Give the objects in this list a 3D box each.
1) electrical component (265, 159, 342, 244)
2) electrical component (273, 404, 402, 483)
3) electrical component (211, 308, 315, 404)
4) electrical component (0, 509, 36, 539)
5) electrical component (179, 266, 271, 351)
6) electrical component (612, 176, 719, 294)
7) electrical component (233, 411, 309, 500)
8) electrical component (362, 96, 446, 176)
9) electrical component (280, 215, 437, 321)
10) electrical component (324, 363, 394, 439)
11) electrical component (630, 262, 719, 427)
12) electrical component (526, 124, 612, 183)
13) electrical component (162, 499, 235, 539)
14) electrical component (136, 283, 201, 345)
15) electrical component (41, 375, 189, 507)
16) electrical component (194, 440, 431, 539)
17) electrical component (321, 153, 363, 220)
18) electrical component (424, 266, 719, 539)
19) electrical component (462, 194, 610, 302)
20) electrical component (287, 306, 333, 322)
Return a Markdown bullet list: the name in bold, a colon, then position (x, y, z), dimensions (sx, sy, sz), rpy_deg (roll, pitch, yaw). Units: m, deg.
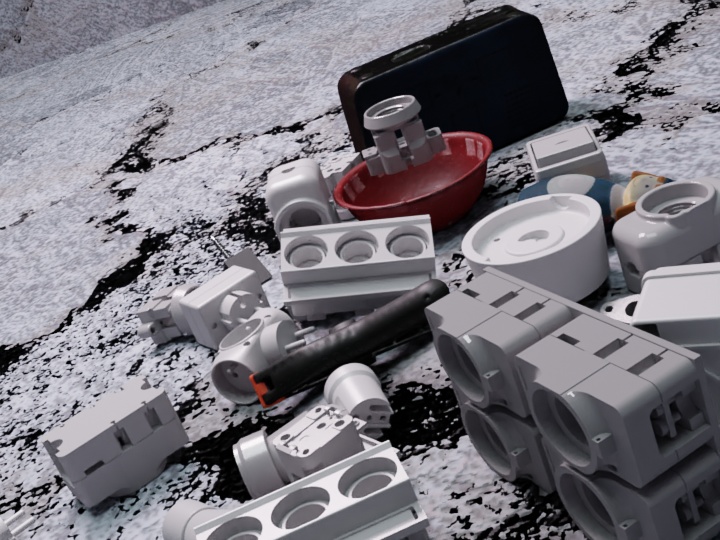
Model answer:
- **electrical component**: position (-0.052, -0.051, 1.034), dimensions (0.054, 0.095, 0.059), rpy_deg (-18, 24, 7)
- **electrical component**: position (-0.020, 0.123, 0.674), dimensions (0.081, 0.063, 0.042), rpy_deg (-36, 26, -29)
- **electrical component**: position (-0.070, 0.063, 0.860), dimensions (0.079, 0.044, 0.077), rpy_deg (-22, 20, 32)
- **electrical component**: position (-0.262, 0.193, 0.747), dimensions (0.077, 0.047, 0.066), rpy_deg (-35, 27, -30)
- **electrical component**: position (-0.110, 0.036, 0.955), dimensions (0.066, 0.047, 0.077), rpy_deg (-35, 27, -27)
- **electrical component**: position (0.236, -0.027, 0.786), dimensions (0.095, 0.059, 0.054), rpy_deg (-27, 24, -13)
- **electrical component**: position (-0.052, 0.125, 0.720), dimensions (0.055, 0.045, 0.045), rpy_deg (-23, 24, -2)
- **electrical component**: position (0.037, -0.132, 1.039), dimensions (0.078, 0.057, 0.058), rpy_deg (-20, 24, 3)
- **electrical component**: position (0.000, 0.000, 0.876), dimensions (0.121, 0.063, 0.078), rpy_deg (-6, 49, 2)
- **electrical component**: position (0.000, 0.093, 0.753), dimensions (0.040, 0.040, 0.046), rpy_deg (-25, 29, -8)
- **electrical component**: position (0.213, 0.052, 0.576), dimensions (0.109, 0.108, 0.056), rpy_deg (-6, 31, 32)
- **electrical component**: position (0.187, -0.093, 0.966), dimensions (0.062, 0.061, 0.096), rpy_deg (-17, 24, 10)
- **electrical component**: position (-0.095, 0.166, 0.674), dimensions (0.044, 0.044, 0.065), rpy_deg (-37, 23, -32)
- **electrical component**: position (-0.169, 0.039, 1.003), dimensions (0.055, 0.048, 0.066), rpy_deg (-13, 24, 37)
- **electrical component**: position (-0.181, 0.130, 0.804), dimensions (0.089, 0.055, 0.050), rpy_deg (-33, 26, -25)
- **electrical component**: position (-0.024, 0.156, 0.607), dimensions (0.121, 0.063, 0.078), rpy_deg (-23, 24, -5)
- **electrical component**: position (-0.015, -0.086, 1.128), dimensions (0.048, 0.055, 0.066), rpy_deg (-6, 28, 32)
- **electrical component**: position (0.114, 0.078, 0.606), dimensions (0.060, 0.105, 0.186), rpy_deg (-29, 25, -18)
- **electrical component**: position (0.138, -0.007, 0.823), dimensions (0.108, 0.060, 0.108), rpy_deg (-18, 24, 8)
- **electrical component**: position (-0.029, 0.019, 0.933), dimensions (0.078, 0.040, 0.040), rpy_deg (-13, 25, 18)
